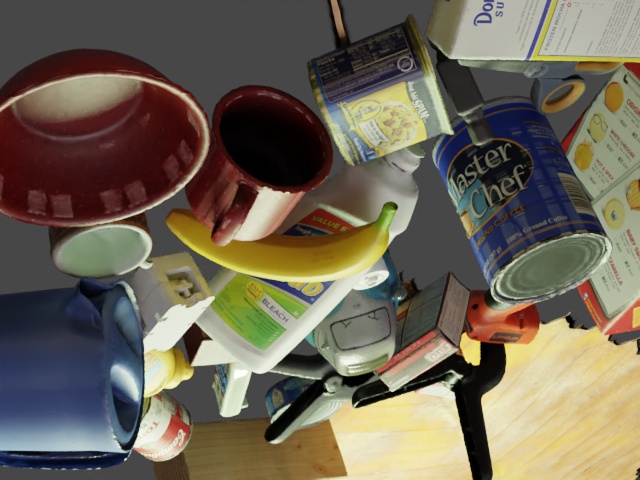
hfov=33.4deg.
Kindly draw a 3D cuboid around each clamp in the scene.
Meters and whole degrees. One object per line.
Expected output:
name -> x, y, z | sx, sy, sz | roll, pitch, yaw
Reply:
clamp -> 0.134, 0.142, 1.140 | 0.164, 0.209, 0.036 | 28, 144, -2
clamp -> 0.002, 0.143, 1.160 | 0.171, 0.039, 0.120 | -26, 129, -11

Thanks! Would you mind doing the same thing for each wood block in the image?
wood block -> -0.085, 0.272, 1.285 | 0.205, 0.090, 0.091 | 1, 145, -31

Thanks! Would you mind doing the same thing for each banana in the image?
banana -> -0.027, 0.002, 0.850 | 0.198, 0.037, 0.069 | -2, 111, 20

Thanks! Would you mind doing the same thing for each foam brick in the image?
foam brick -> -0.087, 0.083, 1.013 | 0.078, 0.051, 0.053 | -2, 147, -26

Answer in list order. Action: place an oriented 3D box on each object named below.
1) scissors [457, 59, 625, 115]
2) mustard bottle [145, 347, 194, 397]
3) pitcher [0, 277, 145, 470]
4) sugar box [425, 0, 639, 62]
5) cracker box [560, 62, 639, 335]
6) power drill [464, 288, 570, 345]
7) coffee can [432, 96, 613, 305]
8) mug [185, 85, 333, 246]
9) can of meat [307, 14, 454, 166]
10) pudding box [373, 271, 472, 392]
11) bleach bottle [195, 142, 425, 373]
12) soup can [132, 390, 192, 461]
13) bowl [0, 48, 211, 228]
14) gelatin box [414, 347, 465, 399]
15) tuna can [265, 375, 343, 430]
scissors -> 0.159, -0.121, 0.813 | 0.201, 0.016, 0.096 | -15, 154, -33
mustard bottle -> -0.195, 0.110, 0.989 | 0.191, 0.058, 0.096 | 17, 130, -45
pitcher -> -0.263, 0.113, 0.843 | 0.243, 0.149, 0.145 | -3, 172, 4
sugar box -> 0.165, -0.171, 0.728 | 0.176, 0.048, 0.093 | -1, 125, -24
cracker box -> 0.279, -0.044, 0.901 | 0.072, 0.164, 0.214 | -6, 148, -25
power drill -> 0.249, 0.047, 1.113 | 0.184, 0.057, 0.188 | 10, 145, -31
coffee can -> 0.163, -0.033, 0.877 | 0.102, 0.140, 0.103 | -14, 149, -9
mug -> -0.052, -0.043, 0.772 | 0.093, 0.117, 0.082 | 26, 140, -12
can of meat -> 0.044, -0.105, 0.777 | 0.084, 0.057, 0.102 | -21, 149, 7
pudding box -> 0.104, 0.092, 1.082 | 0.090, 0.113, 0.039 | -36, 106, 29
bleach bottle -> -0.006, 0.001, 0.900 | 0.251, 0.102, 0.068 | -49, 177, 30
soup can -> -0.184, 0.183, 1.106 | 0.068, 0.068, 0.102 | -23, 149, 7
bowl -> -0.157, -0.076, 0.711 | 0.162, 0.055, 0.162 | -14, 149, -9
gelatin box -> 0.131, 0.139, 1.204 | 0.089, 0.073, 0.030 | 15, 135, -44
tuna can -> -0.019, 0.186, 1.235 | 0.086, 0.034, 0.086 | -14, 149, -9
